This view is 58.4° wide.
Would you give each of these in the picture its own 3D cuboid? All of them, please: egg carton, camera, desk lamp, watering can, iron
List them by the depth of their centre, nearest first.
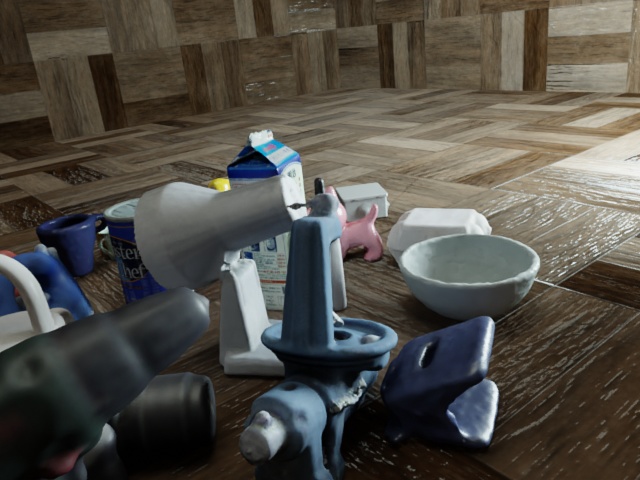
[{"bbox_3d":[-0.165,0.156,0.494,0.137,0.101,0.143,-7,20,-2],"label":"camera"},{"bbox_3d":[-0.286,0.107,0.526,0.101,0.194,0.172,-9,21,-8],"label":"watering can"},{"bbox_3d":[-0.085,0.034,0.637,0.203,0.214,0.118,-1,21,14],"label":"desk lamp"},{"bbox_3d":[-0.354,0.077,0.702,0.118,0.141,0.258,-6,20,1],"label":"iron"},{"bbox_3d":[0.180,-0.003,0.870,0.150,0.069,0.107,2,22,22],"label":"egg carton"}]

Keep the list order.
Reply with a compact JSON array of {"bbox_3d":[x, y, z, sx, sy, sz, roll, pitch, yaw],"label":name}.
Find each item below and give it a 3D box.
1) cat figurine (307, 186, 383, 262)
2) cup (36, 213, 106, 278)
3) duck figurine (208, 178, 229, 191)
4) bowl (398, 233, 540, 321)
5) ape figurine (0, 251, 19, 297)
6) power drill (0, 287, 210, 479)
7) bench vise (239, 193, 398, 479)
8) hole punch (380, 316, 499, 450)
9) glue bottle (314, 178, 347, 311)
[{"bbox_3d":[0.033,-0.026,0.903,0.128,0.118,0.067,-6,20,0],"label":"cat figurine"},{"bbox_3d":[-0.406,0.009,0.966,0.091,0.095,0.118,12,27,41],"label":"cup"},{"bbox_3d":[-0.195,-0.084,1.168,0.105,0.086,0.077,-11,21,-14],"label":"duck figurine"},{"bbox_3d":[0.183,0.053,0.709,0.167,0.075,0.167,-5,20,2],"label":"bowl"},{"bbox_3d":[-0.457,0.060,0.846,0.076,0.092,0.078,-3,21,10],"label":"ape figurine"},{"bbox_3d":[-0.158,0.153,0.344,0.230,0.208,0.075,-19,24,-31],"label":"power drill"},{"bbox_3d":[0.003,0.083,0.470,0.121,0.220,0.207,-4,20,6],"label":"bench vise"},{"bbox_3d":[0.108,0.123,0.520,0.100,0.091,0.109,2,22,21],"label":"hole punch"},{"bbox_3d":[0.007,0.003,0.753,0.037,0.173,0.078,-10,21,-10],"label":"glue bottle"}]
